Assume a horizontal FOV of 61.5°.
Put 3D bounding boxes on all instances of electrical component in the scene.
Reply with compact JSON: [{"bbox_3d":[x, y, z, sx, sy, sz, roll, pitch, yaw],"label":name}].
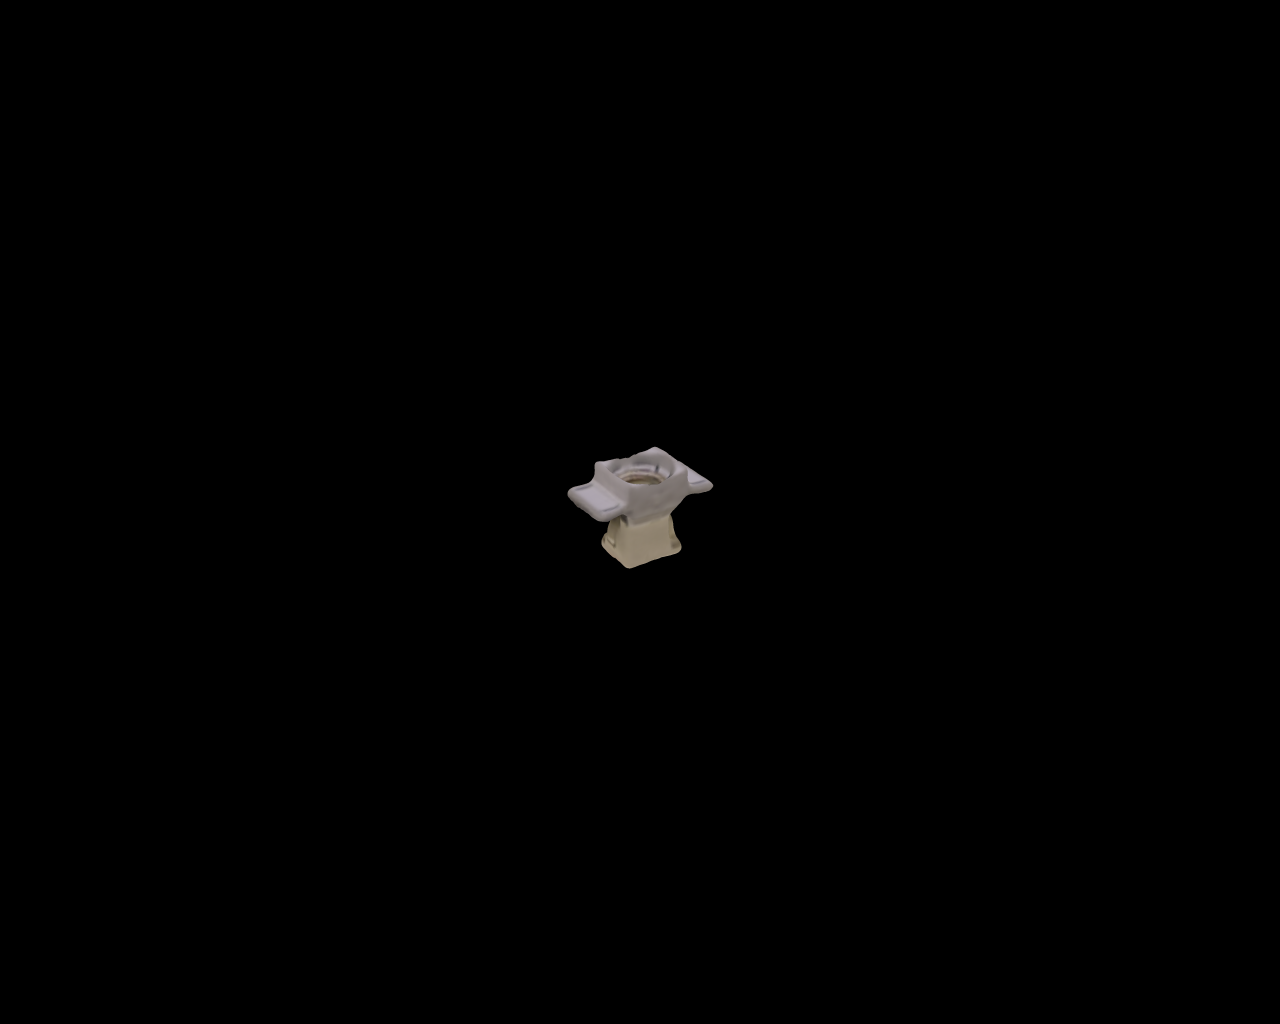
[{"bbox_3d":[0.001,-0.003,0.650,0.081,0.063,0.042,-16,32,-27],"label":"electrical component"}]
